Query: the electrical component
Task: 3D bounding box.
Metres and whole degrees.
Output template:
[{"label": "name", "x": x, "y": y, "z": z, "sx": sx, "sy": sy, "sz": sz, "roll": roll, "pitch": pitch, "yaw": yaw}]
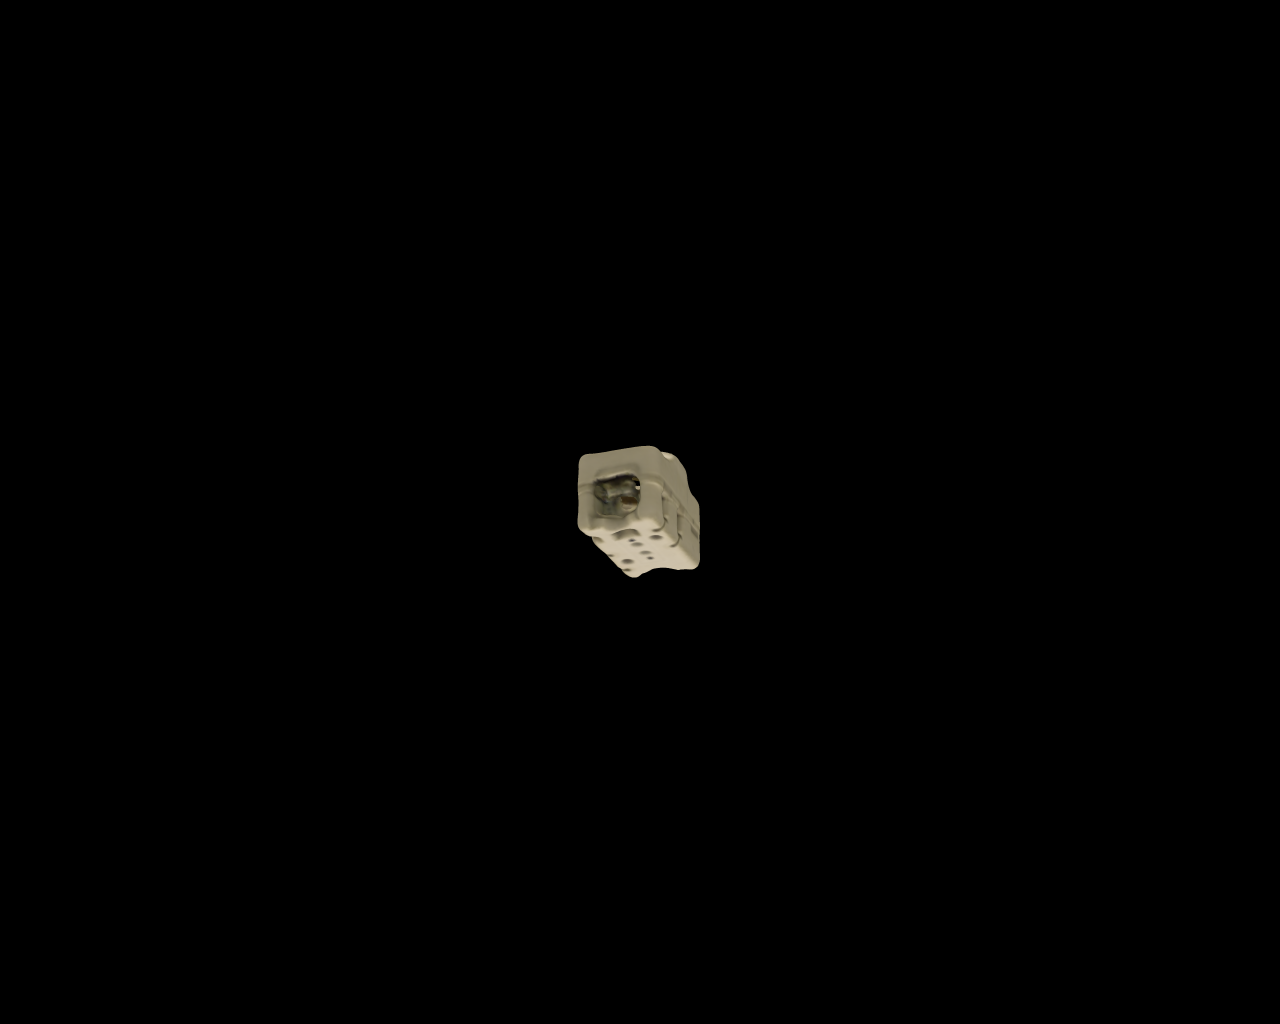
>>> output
[{"label": "electrical component", "x": 0.001, "y": -0.003, "z": 0.650, "sx": 0.050, "sy": 0.056, "sz": 0.089, "roll": -8, "pitch": -26, "yaw": 18}]
